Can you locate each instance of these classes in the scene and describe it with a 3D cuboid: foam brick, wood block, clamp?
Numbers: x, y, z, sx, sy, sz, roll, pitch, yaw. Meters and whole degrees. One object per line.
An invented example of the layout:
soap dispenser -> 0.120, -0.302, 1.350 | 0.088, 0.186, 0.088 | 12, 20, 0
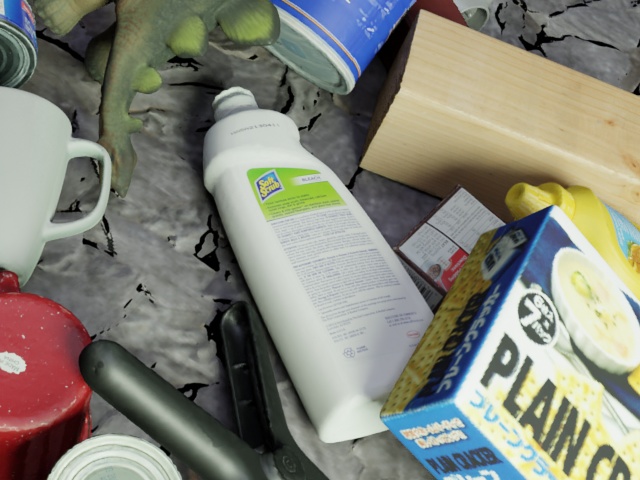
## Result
foam brick -> 0.070, -0.176, 0.842 | 0.051, 0.053, 0.078 | -12, 62, -26
wood block -> 0.145, -0.073, 0.772 | 0.206, 0.091, 0.090 | 20, 52, -5
clamp -> -0.037, 0.125, 0.565 | 0.210, 0.036, 0.164 | 59, 23, 16

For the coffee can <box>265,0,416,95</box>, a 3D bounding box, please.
coffee can -> 0.021, -0.191, 0.766 | 0.103, 0.103, 0.140 | 36, 84, 7

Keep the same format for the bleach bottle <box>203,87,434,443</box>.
bleach bottle -> -0.005, 0.001, 0.685 | 0.102, 0.068, 0.251 | -10, 58, -29

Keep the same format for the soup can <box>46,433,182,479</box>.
soup can -> -0.106, 0.145, 0.520 | 0.068, 0.102, 0.068 | 10, 54, -14

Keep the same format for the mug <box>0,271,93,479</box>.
mug -> -0.164, 0.070, 0.565 | 0.093, 0.082, 0.117 | 2, 56, -19

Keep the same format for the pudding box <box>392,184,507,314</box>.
pudding box -> 0.107, 0.027, 0.721 | 0.113, 0.039, 0.089 | 42, 50, 8

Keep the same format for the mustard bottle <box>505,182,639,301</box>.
mustard bottle -> 0.193, 0.016, 0.700 | 0.191, 0.058, 0.096 | 32, 30, -27

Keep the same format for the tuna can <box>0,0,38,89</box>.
tuna can -> -0.224, -0.126, 0.679 | 0.086, 0.086, 0.034 | -1, 59, -21
